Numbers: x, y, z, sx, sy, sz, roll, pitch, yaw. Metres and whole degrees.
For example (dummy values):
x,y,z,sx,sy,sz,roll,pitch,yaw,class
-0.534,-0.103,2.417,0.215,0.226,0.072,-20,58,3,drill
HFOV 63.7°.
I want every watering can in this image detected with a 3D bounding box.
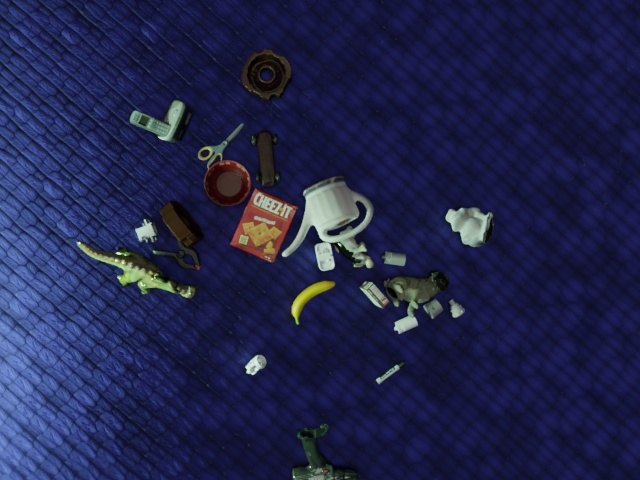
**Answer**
x,y,z,sx,sy,sz,roll,pitch,yaw,class
0.005,-0.089,1.760,0.348,0.102,0.227,-21,73,-4,watering can

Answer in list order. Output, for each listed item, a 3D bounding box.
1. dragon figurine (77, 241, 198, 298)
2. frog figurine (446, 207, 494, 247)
x,y,z,sx,sy,sz,roll,pitch,yaw,class
-0.553,0.104,1.651,0.243,0.405,0.124,7,72,34,dragon figurine
0.529,-0.050,1.833,0.160,0.123,0.136,14,99,32,frog figurine
